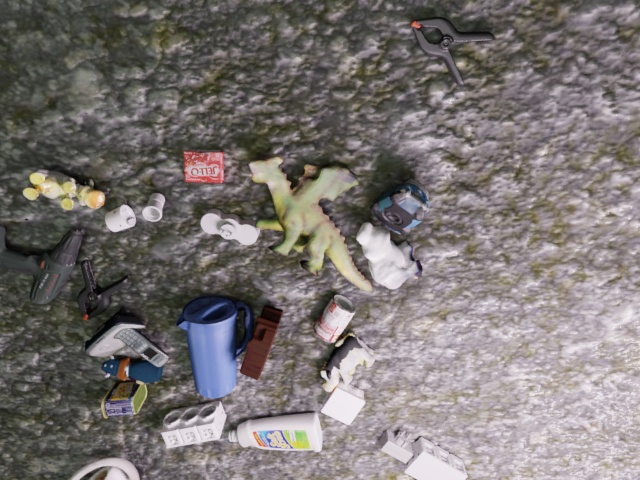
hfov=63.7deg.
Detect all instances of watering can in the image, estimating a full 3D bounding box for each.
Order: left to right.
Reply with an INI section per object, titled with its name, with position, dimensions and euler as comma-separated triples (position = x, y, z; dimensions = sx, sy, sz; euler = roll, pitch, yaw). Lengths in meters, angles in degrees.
[watering can]
position = -0.645, 0.756, 1.497
dimensions = 0.345, 0.106, 0.222
euler = -37, 105, 14

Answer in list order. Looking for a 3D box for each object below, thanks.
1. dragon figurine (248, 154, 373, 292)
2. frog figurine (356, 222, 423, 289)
[dragon figurine]
position = 0.004, -0.060, 1.192
dimensions = 0.408, 0.124, 0.241
euler = 28, 101, -17
[frog figurine]
position = 0.140, 0.037, 1.188
dimensions = 0.158, 0.141, 0.120
euler = 22, 140, -25
